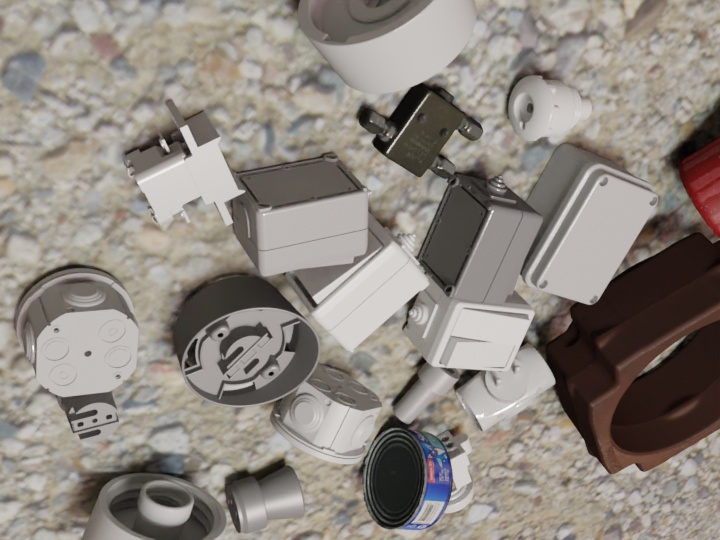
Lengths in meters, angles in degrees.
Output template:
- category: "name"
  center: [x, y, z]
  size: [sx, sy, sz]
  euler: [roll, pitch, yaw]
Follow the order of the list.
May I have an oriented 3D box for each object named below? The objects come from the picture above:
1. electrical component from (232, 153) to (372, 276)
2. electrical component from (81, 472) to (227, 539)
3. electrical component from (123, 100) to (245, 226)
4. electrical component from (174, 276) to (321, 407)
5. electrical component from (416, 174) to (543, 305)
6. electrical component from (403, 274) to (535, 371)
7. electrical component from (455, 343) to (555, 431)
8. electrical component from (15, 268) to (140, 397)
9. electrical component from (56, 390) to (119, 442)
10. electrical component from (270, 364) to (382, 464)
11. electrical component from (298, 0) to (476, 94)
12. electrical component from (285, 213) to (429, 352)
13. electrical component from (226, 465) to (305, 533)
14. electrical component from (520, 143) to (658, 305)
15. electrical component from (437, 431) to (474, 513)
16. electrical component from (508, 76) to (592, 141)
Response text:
- category: "electrical component"
  center: [-0.036, -0.038, 0.757]
  size: [0.096, 0.061, 0.061]
  euler: [-13, 125, -20]
- category: "electrical component"
  center: [-0.153, 0.196, 0.818]
  size: [0.108, 0.108, 0.060]
  euler: [8, 109, -31]
- category: "electrical component"
  center: [-0.118, -0.065, 0.711]
  size: [0.064, 0.042, 0.081]
  euler: [-27, 128, -8]
- category: "electrical component"
  center: [-0.085, 0.055, 0.788]
  size: [0.099, 0.064, 0.099]
  euler: [-13, 125, -20]
- category: "electrical component"
  center: [0.097, -0.028, 0.832]
  size: [0.061, 0.061, 0.096]
  euler: [9, 115, -31]
- category: "electrical component"
  center: [0.084, 0.043, 0.871]
  size: [0.096, 0.061, 0.061]
  euler: [7, 116, -31]
- category: "electrical component"
  center: [0.126, 0.098, 0.925]
  size: [0.077, 0.044, 0.079]
  euler: [-33, 163, -5]
- category: "electrical component"
  center: [-0.191, 0.044, 0.735]
  size: [0.080, 0.051, 0.080]
  euler: [-13, 125, -20]
- category: "electrical component"
  center: [-0.194, 0.095, 0.769]
  size: [0.040, 0.046, 0.040]
  euler: [-13, 125, -20]
- category: "electrical component"
  center: [-0.026, 0.113, 0.847]
  size: [0.080, 0.080, 0.051]
  euler: [17, 105, -34]
- category: "electrical component"
  center: [0.022, -0.160, 0.684]
  size: [0.108, 0.108, 0.060]
  euler: [-38, 135, -1]
- category: "electrical component"
  center: [0.000, 0.000, 0.800]
  size: [0.096, 0.061, 0.061]
  euler: [-42, 129, 2]
- category: "electrical component"
  center: [-0.079, 0.190, 0.890]
  size: [0.055, 0.045, 0.045]
  euler: [-13, 124, -20]
- category: "electrical component"
  center: [0.177, -0.035, 0.872]
  size: [0.078, 0.057, 0.113]
  euler: [15, 111, -34]
- category: "electrical component"
  center: [0.075, 0.184, 0.966]
  size: [0.066, 0.048, 0.055]
  euler: [-26, 120, -11]
- category: "electrical component"
  center: [0.147, -0.122, 0.811]
  size: [0.062, 0.048, 0.048]
  euler: [-5, 122, -33]
